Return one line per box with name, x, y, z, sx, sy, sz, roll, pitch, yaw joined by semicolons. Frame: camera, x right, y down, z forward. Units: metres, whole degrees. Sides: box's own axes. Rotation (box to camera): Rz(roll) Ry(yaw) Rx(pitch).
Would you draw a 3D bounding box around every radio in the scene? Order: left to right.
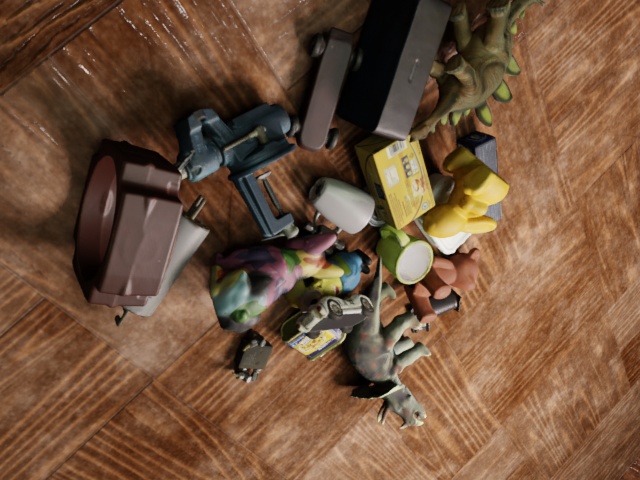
radio;0.117;-0.292;0.899;0.073;0.131;0.229;11;105;-35

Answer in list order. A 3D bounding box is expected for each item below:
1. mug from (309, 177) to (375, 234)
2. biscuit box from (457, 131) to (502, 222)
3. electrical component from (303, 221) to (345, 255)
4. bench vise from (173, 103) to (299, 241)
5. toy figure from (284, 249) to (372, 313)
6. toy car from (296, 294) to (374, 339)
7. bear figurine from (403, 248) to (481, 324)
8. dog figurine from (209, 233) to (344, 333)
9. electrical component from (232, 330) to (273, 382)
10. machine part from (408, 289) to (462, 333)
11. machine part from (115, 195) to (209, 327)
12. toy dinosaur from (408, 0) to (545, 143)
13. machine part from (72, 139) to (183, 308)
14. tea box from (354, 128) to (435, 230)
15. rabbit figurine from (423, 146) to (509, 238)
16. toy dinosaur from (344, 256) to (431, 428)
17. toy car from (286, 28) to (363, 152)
mug;0.027;-0.062;0.986;0.107;0.081;0.109;30;119;-29
biscuit box;0.343;-0.128;1.156;0.063;0.059;0.202;-25;122;-19
electrical component;-0.002;-0.003;0.999;0.094;0.063;0.021;30;54;-29
bench vise;-0.113;-0.098;0.831;0.223;0.129;0.240;-40;109;-40
toy figure;0.013;0.075;1.030;0.180;0.089;0.082;-30;125;-28
toy car;0.031;0.135;0.983;0.073;0.056;0.201;-43;155;24
bear figurine;0.284;0.093;1.180;0.196;0.132;0.120;-2;133;-26
dog figurine;-0.068;0.059;0.908;0.219;0.192;0.108;-15;113;-1
electrical component;-0.130;0.225;1.028;0.078;0.045;0.102;23;98;-35
machine part;0.267;0.162;1.252;0.139;0.039;0.084;-22;112;-20
machine part;-0.252;0.033;0.847;0.079;0.079;0.243;36;89;-37
toy dinosaur;0.298;-0.336;0.982;0.471;0.105;0.198;-52;138;-16
machine part;-0.266;-0.025;0.736;0.087;0.201;0.201;12;104;-37
tea box;0.139;-0.116;0.984;0.098;0.068;0.169;-31;125;-15
rabbit figurine;0.275;-0.073;1.047;0.173;0.122;0.162;-50;138;13
toy dinosaur;0.118;0.227;1.145;0.192;0.131;0.404;-36;119;-14
toy car;0.006;-0.247;0.900;0.089;0.053;0.202;12;104;-15
